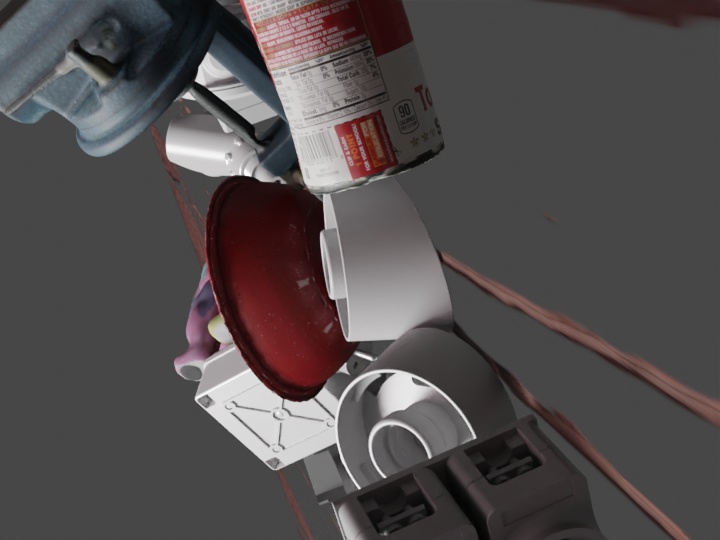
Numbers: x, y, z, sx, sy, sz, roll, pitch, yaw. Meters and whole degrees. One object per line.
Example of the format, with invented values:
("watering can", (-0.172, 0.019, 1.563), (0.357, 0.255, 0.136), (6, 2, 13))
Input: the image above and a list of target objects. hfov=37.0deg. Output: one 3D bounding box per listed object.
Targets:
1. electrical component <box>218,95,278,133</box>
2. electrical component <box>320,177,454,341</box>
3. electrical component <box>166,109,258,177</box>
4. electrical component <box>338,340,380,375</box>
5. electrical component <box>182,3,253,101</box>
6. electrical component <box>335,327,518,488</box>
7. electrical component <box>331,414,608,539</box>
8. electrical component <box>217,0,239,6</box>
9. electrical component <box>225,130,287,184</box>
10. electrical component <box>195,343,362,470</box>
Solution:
("electrical component", (-0.101, -0.143, 0.881), (0.075, 0.047, 0.083), (81, 164, -49))
("electrical component", (0.012, -0.006, 0.613), (0.099, 0.064, 0.099), (172, 90, -84))
("electrical component", (-0.132, -0.132, 1.007), (0.044, 0.077, 0.079), (82, -160, -60))
("electrical component", (-0.017, 0.058, 0.830), (0.079, 0.043, 0.077), (17, 178, 31))
("electrical component", (-0.090, -0.149, 0.733), (0.080, 0.080, 0.051), (-132, 27, -62))
("electrical component", (0.037, 0.084, 0.567), (0.099, 0.064, 0.099), (14, 116, 31))
("electrical component", (0.067, 0.178, 0.522), (0.060, 0.105, 0.186), (-132, 23, -61))
("electrical component", (-0.123, -0.179, 0.787), (0.053, 0.095, 0.059), (-132, 23, -62))
("electrical component", (-0.084, -0.087, 0.917), (0.062, 0.048, 0.048), (48, 158, 44))
("electrical component", (-0.063, 0.104, 0.913), (0.108, 0.109, 0.056), (47, -150, -25))
